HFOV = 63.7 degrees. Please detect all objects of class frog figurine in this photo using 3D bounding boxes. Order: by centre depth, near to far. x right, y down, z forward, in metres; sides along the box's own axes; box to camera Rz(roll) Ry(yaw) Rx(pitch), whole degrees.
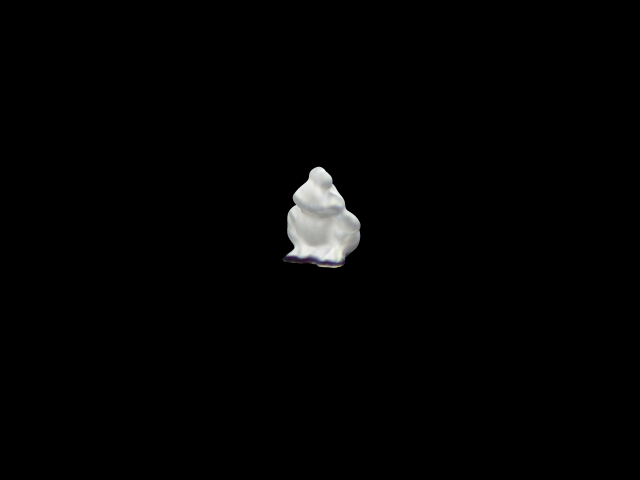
[{"bbox_3d":[0.003,-0.043,0.850,0.123,0.158,0.138,-9,14,-39],"label":"frog figurine"}]
